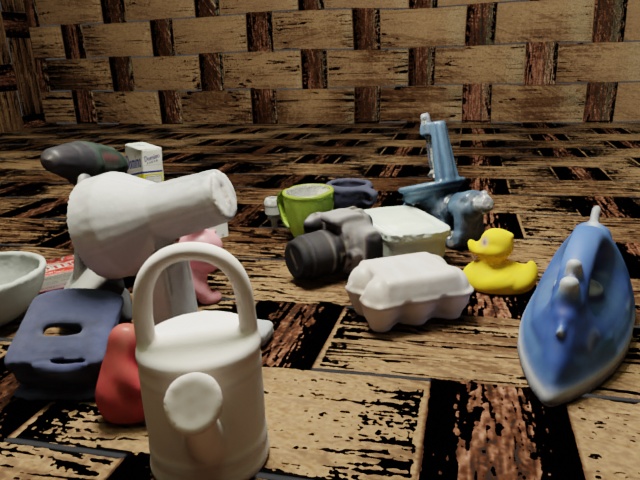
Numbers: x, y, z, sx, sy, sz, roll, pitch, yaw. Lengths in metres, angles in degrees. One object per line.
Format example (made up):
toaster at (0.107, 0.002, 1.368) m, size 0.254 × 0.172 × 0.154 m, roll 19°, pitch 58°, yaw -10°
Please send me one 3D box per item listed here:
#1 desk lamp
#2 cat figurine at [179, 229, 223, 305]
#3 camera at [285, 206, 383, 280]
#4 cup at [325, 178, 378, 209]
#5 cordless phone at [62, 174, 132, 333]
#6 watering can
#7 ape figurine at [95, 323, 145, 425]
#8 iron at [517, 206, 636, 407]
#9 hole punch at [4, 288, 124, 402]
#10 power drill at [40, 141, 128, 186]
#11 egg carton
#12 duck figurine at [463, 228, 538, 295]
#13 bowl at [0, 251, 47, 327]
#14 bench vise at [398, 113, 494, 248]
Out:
desk lamp at (-0.166, 0.025, 0.654) m, size 0.203 × 0.214 × 0.118 m, roll 3°, pitch 19°, yaw 13°
cat figurine at (-0.182, 0.031, 0.788) m, size 0.067 × 0.118 × 0.128 m, roll 16°, pitch 25°, yaw 43°
camera at (0.008, 0.003, 0.882) m, size 0.137 × 0.101 × 0.142 m, roll -14°, pitch 22°, yaw -32°
cup at (0.065, -0.061, 1.080) m, size 0.092 × 0.095 × 0.117 m, roll -18°, pitch 24°, yaw -39°
cordless phone at (-0.304, 0.014, 0.747) m, size 0.094 × 0.185 × 0.147 m, roll -10°, pitch 20°, yaw -23°
watering can at (-0.093, 0.097, 0.458) m, size 0.101 × 0.194 × 0.172 m, roll -12°, pitch 21°, yaw -29°
ape figurine at (-0.179, 0.124, 0.550) m, size 0.076 × 0.092 × 0.077 m, roll -12°, pitch 21°, yaw -28°
iron at (0.282, 0.057, 0.626) m, size 0.118 × 0.141 × 0.259 m, roll 9°, pitch 21°, yaw 29°
hole punch at (-0.263, 0.109, 0.606) m, size 0.108 × 0.091 × 0.101 m, roll -2°, pitch 18°, yaw 1°
power drill at (-0.380, -0.066, 0.959) m, size 0.075 × 0.208 × 0.229 m, roll -1°, pitch 18°, yaw 3°
egg carton at (0.113, 0.064, 0.737) m, size 0.150 × 0.069 × 0.107 m, roll -8°, pitch 19°, yaw -18°
duck figurine at (0.255, 0.027, 0.810) m, size 0.104 × 0.086 × 0.078 m, roll 6°, pitch 20°, yaw 23°
bowl at (-0.444, 0.075, 0.752) m, size 0.167 × 0.075 × 0.167 m, roll -2°, pitch 18°, yaw 1°
bench vise at (0.228, -0.109, 1.009) m, size 0.206 × 0.220 × 0.122 m, roll 15°, pitch 25°, yaw 41°
